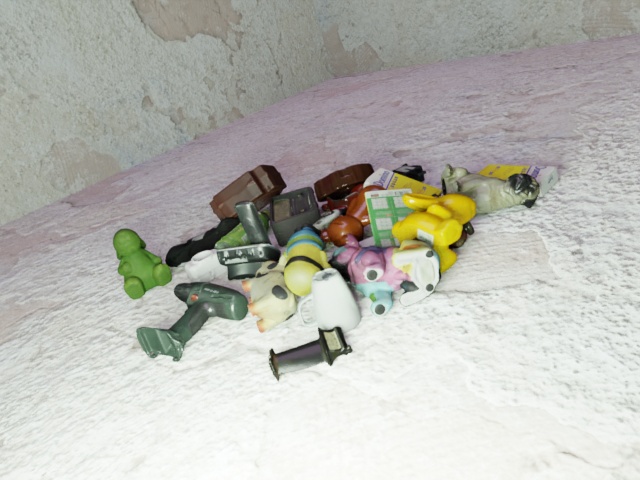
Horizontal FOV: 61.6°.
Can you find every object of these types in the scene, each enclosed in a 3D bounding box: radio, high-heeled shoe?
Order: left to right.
[{"bbox_3d":[-0.305,0.015,1.490,0.249,0.086,0.145,-17,-15,-46],"label":"high-heeled shoe"},{"bbox_3d":[-0.065,-0.070,1.465,0.131,0.073,0.230,-17,24,1],"label":"radio"}]

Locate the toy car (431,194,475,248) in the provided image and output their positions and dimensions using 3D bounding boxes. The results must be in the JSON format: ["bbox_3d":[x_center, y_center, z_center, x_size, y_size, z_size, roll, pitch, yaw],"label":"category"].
[{"bbox_3d":[0.260,-0.039,1.189,0.089,0.053,0.202,-31,31,-2],"label":"toy car"}]

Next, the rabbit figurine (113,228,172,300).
[{"bbox_3d":[-0.472,0.040,1.385,0.121,0.170,0.159,-24,25,-16],"label":"rabbit figurine"}]

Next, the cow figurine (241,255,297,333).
[{"bbox_3d":[-0.091,0.097,1.105,0.127,0.085,0.195,-19,26,-5],"label":"cow figurine"}]

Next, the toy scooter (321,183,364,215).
[{"bbox_3d":[0.076,-0.098,1.435,0.184,0.075,0.135,-32,24,-22],"label":"toy scooter"}]

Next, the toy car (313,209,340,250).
[{"bbox_3d":[-0.003,-0.004,1.277,0.056,0.073,0.202,1,30,44],"label":"toy car"}]

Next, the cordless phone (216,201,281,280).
[{"bbox_3d":[-0.186,-0.002,1.265,0.147,0.184,0.089,-6,30,23],"label":"cordless phone"}]

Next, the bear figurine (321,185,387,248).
[{"bbox_3d":[0.101,-0.033,1.255,0.120,0.131,0.196,6,51,46],"label":"bear figurine"}]

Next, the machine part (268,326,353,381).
[{"bbox_3d":[-0.020,0.190,0.912,0.139,0.039,0.084,-19,32,-8],"label":"machine part"}]

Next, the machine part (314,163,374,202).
[{"bbox_3d":[0.069,-0.160,1.498,0.179,0.056,0.179,-19,-4,-2],"label":"machine part"}]

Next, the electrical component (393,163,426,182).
[{"bbox_3d":[0.256,-0.178,1.513,0.075,0.047,0.119,-29,26,-23],"label":"electrical component"}]

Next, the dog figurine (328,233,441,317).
[{"bbox_3d":[0.115,0.045,1.053,0.192,0.108,0.219,-21,21,-6],"label":"dog figurine"}]

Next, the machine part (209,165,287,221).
[{"bbox_3d":[-0.207,-0.131,1.576,0.201,0.087,0.201,-36,-2,13],"label":"machine part"}]

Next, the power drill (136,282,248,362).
[{"bbox_3d":[-0.278,0.160,1.119,0.232,0.085,0.207,2,23,32],"label":"power drill"}]

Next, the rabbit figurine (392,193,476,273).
[{"bbox_3d":[0.237,-0.034,1.079,0.173,0.121,0.163,-38,41,-26],"label":"rabbit figurine"}]

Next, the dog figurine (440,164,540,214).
[{"bbox_3d":[0.388,-0.122,1.244,0.191,0.121,0.172,-9,39,-1],"label":"dog figurine"}]

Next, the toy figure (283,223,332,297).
[{"bbox_3d":[-0.032,0.039,1.068,0.089,0.082,0.180,19,38,-21],"label":"toy figure"}]

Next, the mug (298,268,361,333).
[{"bbox_3d":[0.012,0.110,0.978,0.110,0.107,0.081,-14,22,3],"label":"mug"}]
